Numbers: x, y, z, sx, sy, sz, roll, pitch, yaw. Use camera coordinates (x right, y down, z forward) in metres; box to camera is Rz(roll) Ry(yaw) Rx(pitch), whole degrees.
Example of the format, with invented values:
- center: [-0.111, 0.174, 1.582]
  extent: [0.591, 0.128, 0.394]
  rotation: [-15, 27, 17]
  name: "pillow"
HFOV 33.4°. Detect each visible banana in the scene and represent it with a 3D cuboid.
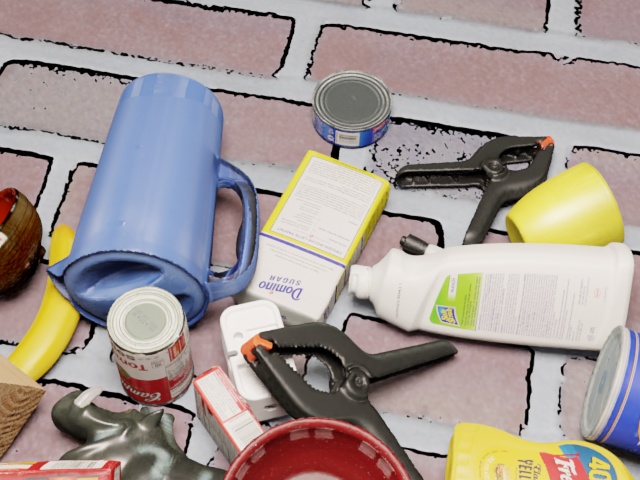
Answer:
- center: [-0.257, 0.068, 0.993]
  extent: [0.070, 0.037, 0.197]
  rotation: [17, 57, 9]
  name: "banana"

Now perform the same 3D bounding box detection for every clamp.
- center: [0.176, -0.054, 1.084]
  extent: [0.171, 0.039, 0.120]
  rotation: [-21, 60, -15]
  name: "clamp"
- center: [0.029, 0.137, 0.912]
  extent: [0.209, 0.036, 0.164]
  rotation: [19, 55, -22]
  name: "clamp"

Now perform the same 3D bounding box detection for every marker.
- center: [0.133, 0.024, 1.043]
  extent: [0.121, 0.020, 0.020]
  rotation: [25, 59, 14]
  name: "marker"

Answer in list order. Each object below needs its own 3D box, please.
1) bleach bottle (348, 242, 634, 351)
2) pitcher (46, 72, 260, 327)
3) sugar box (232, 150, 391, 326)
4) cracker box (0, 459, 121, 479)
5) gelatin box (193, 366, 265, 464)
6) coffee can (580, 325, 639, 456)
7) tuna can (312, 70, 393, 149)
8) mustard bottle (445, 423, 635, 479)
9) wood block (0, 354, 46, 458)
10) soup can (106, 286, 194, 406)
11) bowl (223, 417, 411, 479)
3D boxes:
- center: [0.153, 0.042, 0.986]
  extent: [0.251, 0.102, 0.068]
  rotation: [6, 14, 3]
  name: "bleach bottle"
- center: [-0.147, -0.041, 1.019]
  extent: [0.149, 0.145, 0.242]
  rotation: [31, 46, -30]
  name: "pitcher"
- center: [-0.007, 0.001, 1.040]
  extent: [0.093, 0.048, 0.176]
  rotation: [22, 62, 13]
  name: "sugar box"
- center: [-0.228, 0.273, 0.787]
  extent: [0.164, 0.072, 0.214]
  rotation: [-2, 86, -2]
  name: "cracker box"
- center: [-0.074, 0.161, 0.914]
  extent: [0.030, 0.073, 0.089]
  rotation: [-29, 61, -19]
  name: "gelatin box"
- center: [0.307, 0.143, 0.911]
  extent: [0.140, 0.103, 0.102]
  rotation: [18, 57, 6]
  name: "coffee can"
- center: [0.034, -0.140, 1.142]
  extent: [0.086, 0.034, 0.086]
  rotation: [0, 56, -1]
  name: "tuna can"
- center: [0.202, 0.214, 0.893]
  extent: [0.191, 0.058, 0.096]
  rotation: [8, 55, 4]
  name: "mustard bottle"
- center: [-0.353, 0.105, 0.920]
  extent: [0.206, 0.090, 0.091]
  rotation: [34, 88, 19]
  name: "wood block"
- center: [-0.148, 0.094, 0.939]
  extent: [0.068, 0.102, 0.068]
  rotation: [1, 56, -1]
  name: "soup can"
- center: [-0.003, 0.226, 0.853]
  extent: [0.162, 0.055, 0.162]
  rotation: [1, 70, -3]
  name: "bowl"
